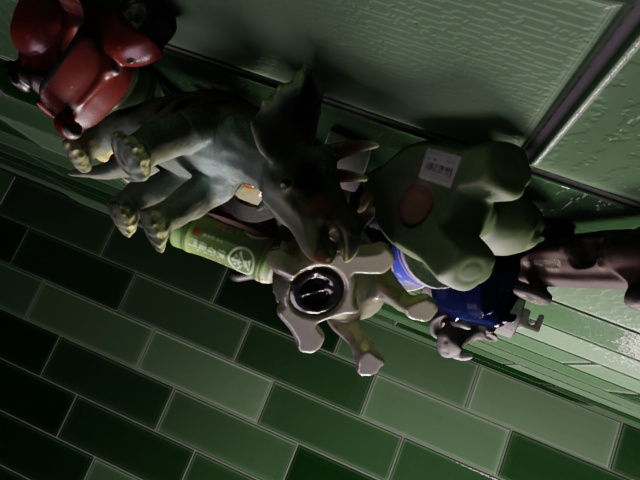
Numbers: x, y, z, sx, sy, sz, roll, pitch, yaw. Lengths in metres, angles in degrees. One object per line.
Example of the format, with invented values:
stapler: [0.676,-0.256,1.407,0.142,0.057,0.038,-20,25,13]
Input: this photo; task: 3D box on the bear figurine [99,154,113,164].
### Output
bear figurine: [-0.285,-0.101,0.937,0.120,0.132,0.196,60,166,6]

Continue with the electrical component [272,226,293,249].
electrical component: [-0.002,-0.002,0.794,0.115,0.134,0.058,28,169,-17]

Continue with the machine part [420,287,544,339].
machine part: [0.263,0.106,0.938,0.243,0.079,0.079,21,169,14]

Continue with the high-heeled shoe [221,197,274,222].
high-heeled shoe: [-0.112,-0.096,0.797,0.249,0.145,0.086,-1,122,7]

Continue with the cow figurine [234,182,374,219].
cow figurine: [-0.016,-0.058,0.649,0.195,0.085,0.127,12,165,-22]

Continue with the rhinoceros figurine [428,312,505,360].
rhinoceros figurine: [0.229,0.115,0.811,0.112,0.073,0.190,15,-150,41]

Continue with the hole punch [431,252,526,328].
hole punch: [0.197,0.045,0.695,0.092,0.116,0.142,35,165,-20]

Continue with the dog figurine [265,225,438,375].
dog figurine: [0.010,0.018,0.547,0.172,0.121,0.191,46,-170,-29]

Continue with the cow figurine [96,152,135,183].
cow figurine: [-0.301,-0.159,0.798,0.167,0.098,0.068,42,174,-2]

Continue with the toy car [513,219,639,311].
toy car: [0.249,0.017,0.493,0.053,0.089,0.202,24,171,-17]

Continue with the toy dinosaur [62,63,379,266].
toy dinosaur: [-0.119,-0.090,0.517,0.405,0.192,0.131,23,136,48]

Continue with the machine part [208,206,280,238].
machine part: [-0.111,-0.047,0.937,0.201,0.087,0.201,11,166,45]

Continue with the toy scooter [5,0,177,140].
toy scooter: [-0.217,-0.156,0.471,0.184,0.135,0.075,18,170,29]

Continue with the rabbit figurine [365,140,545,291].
rabbit figurine: [0.131,-0.019,0.502,0.170,0.121,0.159,12,-179,-41]
